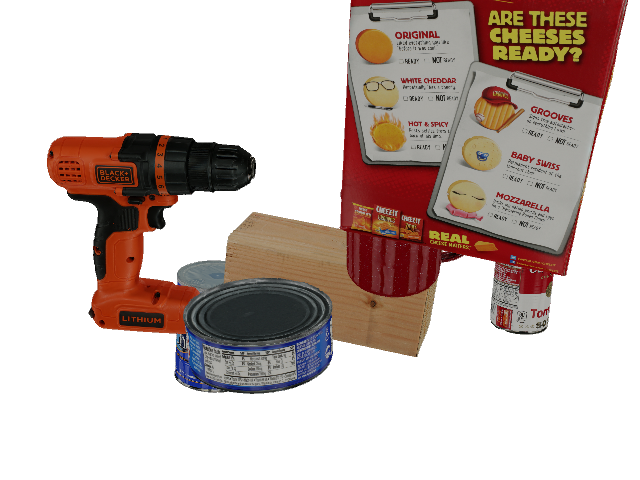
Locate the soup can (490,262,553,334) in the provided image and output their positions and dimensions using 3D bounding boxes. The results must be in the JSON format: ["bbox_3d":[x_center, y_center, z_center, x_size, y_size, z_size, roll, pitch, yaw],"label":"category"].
[{"bbox_3d":[0.232,0.049,1.224,0.068,0.102,0.068,2,18,-1],"label":"soup can"}]

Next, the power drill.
[{"bbox_3d":[-0.147,-0.008,0.966,0.184,0.188,0.057,4,27,9],"label":"power drill"}]

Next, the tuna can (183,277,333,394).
[{"bbox_3d":[-0.035,0.054,0.615,0.086,0.034,0.086,-2,22,1],"label":"tuna can"}]

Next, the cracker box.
[{"bbox_3d":[0.103,-0.091,0.703,0.164,0.214,0.072,12,39,13],"label":"cracker box"}]

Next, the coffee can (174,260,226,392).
[{"bbox_3d":[-0.133,0.108,1.362,0.103,0.140,0.103,4,19,-1],"label":"coffee can"}]

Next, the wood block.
[{"bbox_3d":[0.011,0.043,1.097,0.206,0.091,0.090,12,22,11],"label":"wood block"}]

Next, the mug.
[{"bbox_3d":[0.075,-0.006,0.911,0.117,0.081,0.093,-2,33,-3],"label":"mug"}]
